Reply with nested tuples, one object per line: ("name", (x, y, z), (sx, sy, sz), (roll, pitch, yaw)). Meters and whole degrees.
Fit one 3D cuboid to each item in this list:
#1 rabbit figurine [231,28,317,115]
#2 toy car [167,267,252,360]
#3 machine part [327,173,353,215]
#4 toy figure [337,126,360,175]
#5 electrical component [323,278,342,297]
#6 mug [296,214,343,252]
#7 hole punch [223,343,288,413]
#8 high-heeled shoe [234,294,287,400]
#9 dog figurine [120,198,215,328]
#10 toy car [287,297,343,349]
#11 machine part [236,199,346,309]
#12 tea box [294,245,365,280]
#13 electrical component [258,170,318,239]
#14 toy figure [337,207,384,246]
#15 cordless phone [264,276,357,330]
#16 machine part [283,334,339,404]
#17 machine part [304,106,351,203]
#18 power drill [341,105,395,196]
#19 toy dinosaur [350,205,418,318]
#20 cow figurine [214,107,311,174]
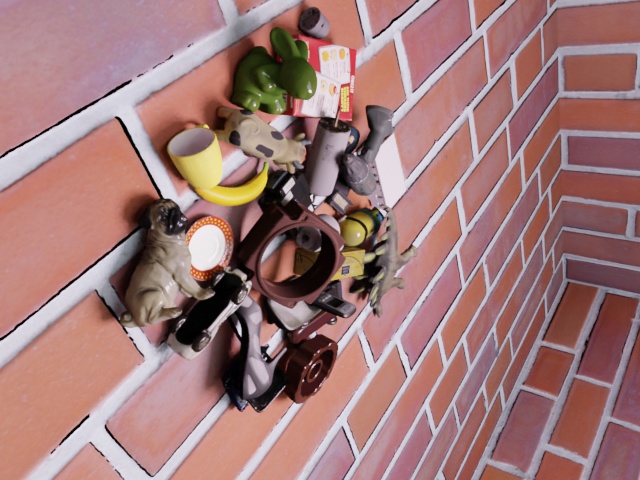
("rabbit figurine", (-0.069, -0.320, 1.052), (0.121, 0.170, 0.159), (8, 94, -53))
("toy car", (-0.215, 0.139, 1.052), (0.202, 0.074, 0.056), (-52, 162, -21))
("machine part", (0.065, -0.138, 1.388), (0.084, 0.039, 0.139), (32, 75, -42))
("toy figure", (0.049, -0.214, 1.326), (0.154, 0.058, 0.064), (-60, 162, -27))
("electrical component", (0.019, 0.122, 1.369), (0.119, 0.075, 0.047), (-26, 118, -49))
("mug", (-0.003, -0.004, 1.266), (0.080, 0.110, 0.107), (-53, 166, 29))
("hole punch", (-0.154, 0.312, 1.201), (0.142, 0.092, 0.115), (-40, 99, -36))
("high-heeled shoe", (-0.173, 0.207, 1.122), (0.145, 0.086, 0.248), (-42, 102, -23))
("dog figurine", (-0.295, 0.039, 0.937), (0.172, 0.121, 0.190), (-33, 107, -40))
("toy car", (-0.011, 0.200, 1.366), (0.202, 0.053, 0.089), (-30, 137, -45))
("machine part", (-0.059, 0.033, 1.152), (0.201, 0.087, 0.201), (36, 96, -32))
("tea box", (0.026, 0.054, 1.339), (0.169, 0.098, 0.068), (-6, 104, -50))
("electrical component", (-0.073, -0.089, 1.204), (0.115, 0.058, 0.134), (-54, 137, -32))
("toy figure", (0.110, -0.039, 1.428), (0.180, 0.089, 0.082), (-19, 111, -47))
("cordless phone", (-0.021, 0.162, 1.234), (0.146, 0.184, 0.088), (-29, 125, -46))
("machine part", (-0.025, 0.319, 1.345), (0.179, 0.056, 0.179), (-40, 145, -35))
("machine part", (0.013, -0.187, 1.223), (0.079, 0.079, 0.243), (-29, 147, -45))
("power drill", (0.116, -0.216, 1.289), (0.231, 0.086, 0.207), (59, 44, -67))
("toy dinosaur", (0.176, 0.063, 1.484), (0.198, 0.105, 0.470), (-37, 144, -37))
("cow figurine", (-0.106, -0.197, 1.075), (0.194, 0.127, 0.085), (24, 83, -50))
